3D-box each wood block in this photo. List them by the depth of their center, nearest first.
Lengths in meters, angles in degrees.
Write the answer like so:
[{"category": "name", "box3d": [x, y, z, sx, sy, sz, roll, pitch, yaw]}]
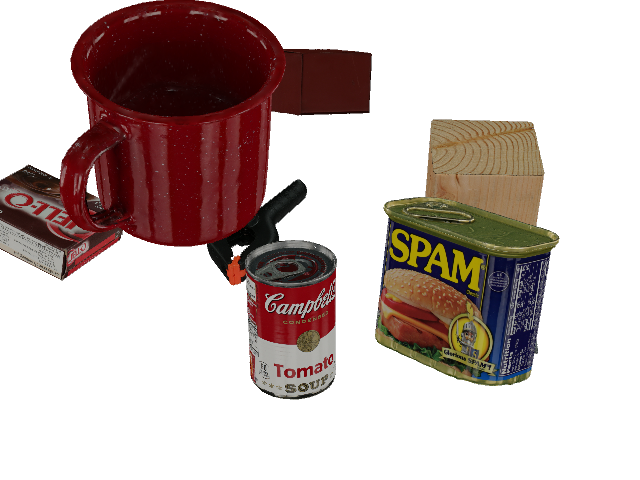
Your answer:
[{"category": "wood block", "box3d": [0.136, 0.005, 0.947, 0.091, 0.206, 0.090, 2, 36, 3]}]

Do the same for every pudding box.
[{"category": "pudding box", "box3d": [-0.247, -0.018, 0.957, 0.113, 0.039, 0.089, 23, 31, 16]}]

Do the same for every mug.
[{"category": "mug", "box3d": [-0.071, -0.045, 0.485, 0.093, 0.081, 0.117, 28, 49, 21]}]

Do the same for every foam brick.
[{"category": "foam brick", "box3d": [-0.003, -0.132, 0.886, 0.078, 0.051, 0.053, -7, 16, -39]}]

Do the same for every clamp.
[{"category": "clamp", "box3d": [-0.073, -0.018, 1.193, 0.120, 0.039, 0.171, -9, 42, 3]}]

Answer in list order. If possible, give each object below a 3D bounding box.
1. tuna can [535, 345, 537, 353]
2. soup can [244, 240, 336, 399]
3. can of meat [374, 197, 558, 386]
[{"category": "tuna can", "box3d": [0.221, 0.089, 1.211, 0.034, 0.086, 0.086, -13, -3, 14]}, {"category": "soup can", "box3d": [-0.022, 0.060, 0.808, 0.068, 0.102, 0.068, 0, 27, 0]}, {"category": "can of meat", "box3d": [0.080, 0.028, 0.615, 0.057, 0.084, 0.102, -10, 22, -42]}]
